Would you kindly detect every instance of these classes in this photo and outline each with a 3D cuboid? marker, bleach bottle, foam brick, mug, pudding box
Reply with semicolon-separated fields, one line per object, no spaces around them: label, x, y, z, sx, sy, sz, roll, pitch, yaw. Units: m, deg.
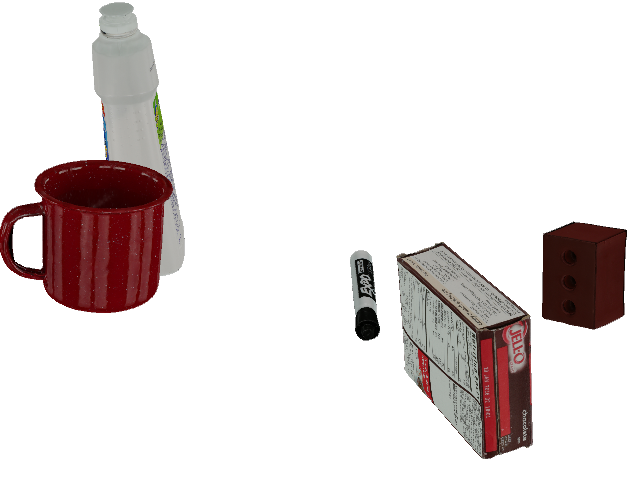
marker;0.035;0.043;0.853;0.020;0.020;0.121;0;27;0
bleach bottle;-0.166;-0.092;0.954;0.068;0.251;0.102;-7;36;-7
foam brick;0.222;0.029;0.900;0.053;0.078;0.051;11;22;42
mug;-0.163;-0.001;0.739;0.117;0.081;0.093;-6;27;-27
pudding box;0.087;0.064;0.650;0.039;0.090;0.114;-14;27;-18
